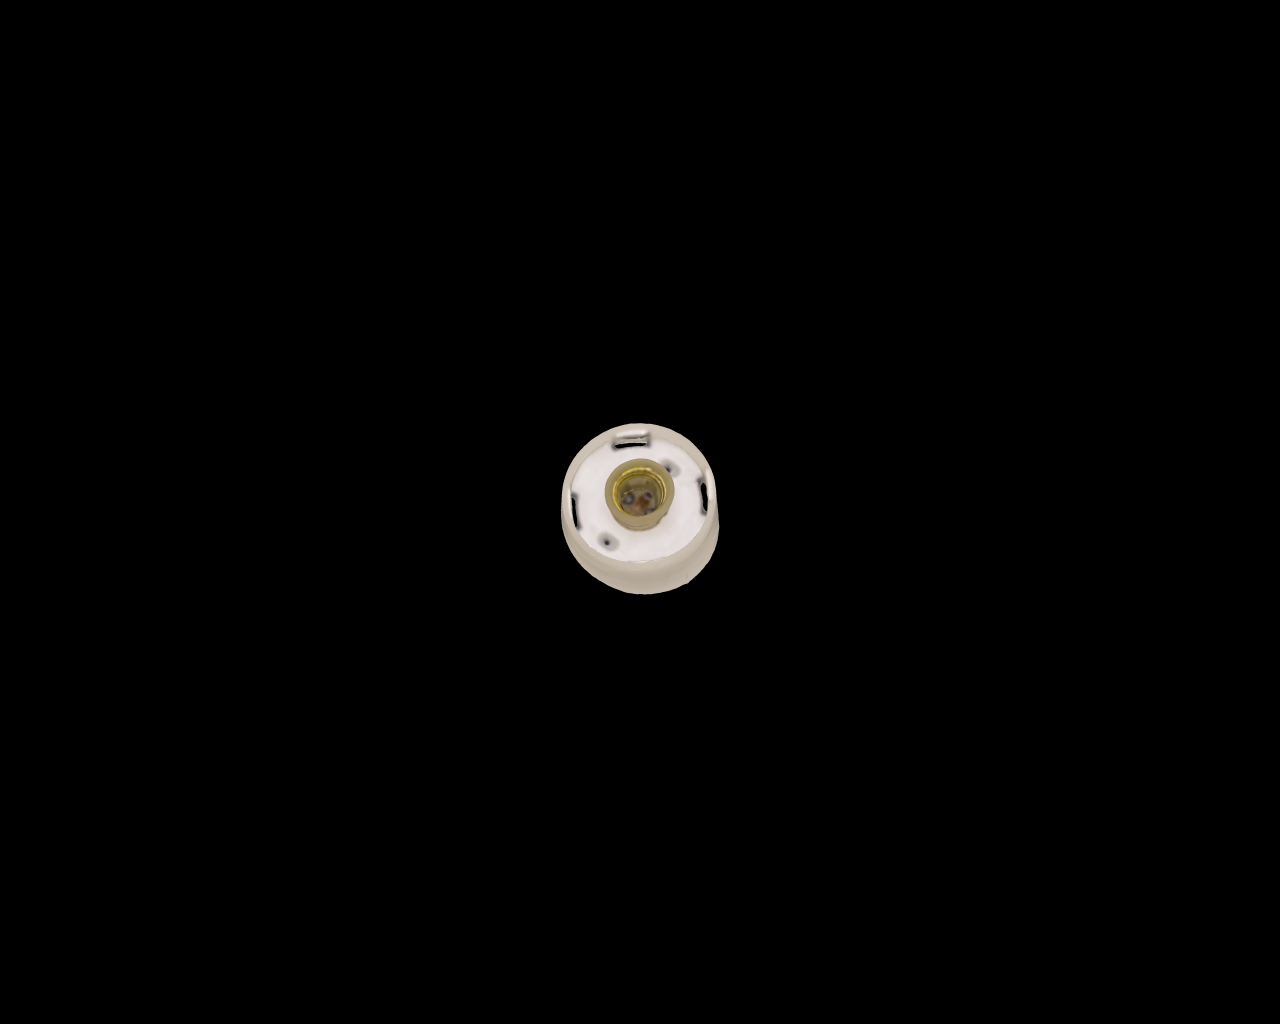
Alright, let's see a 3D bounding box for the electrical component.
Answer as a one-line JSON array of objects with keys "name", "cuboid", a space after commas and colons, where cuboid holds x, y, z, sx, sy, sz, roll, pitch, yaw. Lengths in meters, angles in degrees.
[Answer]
[{"name": "electrical component", "cuboid": [0.001, -0.003, 0.650, 0.099, 0.099, 0.064, 0, -20, 0]}]
